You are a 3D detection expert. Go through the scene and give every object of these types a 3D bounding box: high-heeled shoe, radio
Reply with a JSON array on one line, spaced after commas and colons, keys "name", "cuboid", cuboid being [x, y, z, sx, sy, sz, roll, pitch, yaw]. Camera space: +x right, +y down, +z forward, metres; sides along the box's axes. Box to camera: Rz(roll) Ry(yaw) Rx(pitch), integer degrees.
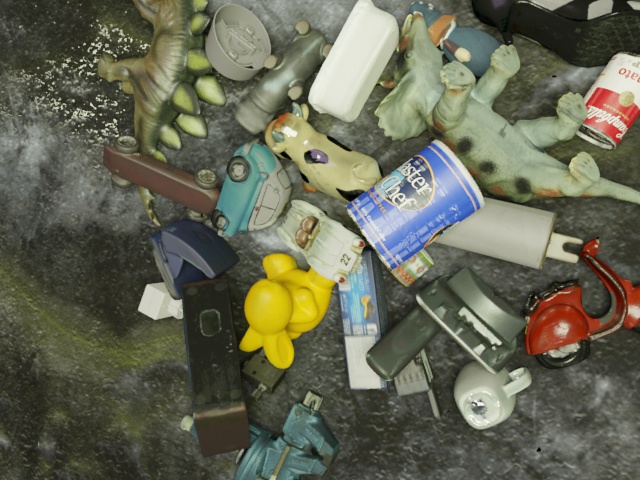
[{"name": "high-heeled shoe", "cuboid": [0.331, -0.309, 0.715, 0.249, 0.086, 0.145, 0, 58, 2]}, {"name": "radio", "cuboid": [-0.151, 0.173, 0.772, 0.073, 0.131, 0.230, -9, 50, -12]}]

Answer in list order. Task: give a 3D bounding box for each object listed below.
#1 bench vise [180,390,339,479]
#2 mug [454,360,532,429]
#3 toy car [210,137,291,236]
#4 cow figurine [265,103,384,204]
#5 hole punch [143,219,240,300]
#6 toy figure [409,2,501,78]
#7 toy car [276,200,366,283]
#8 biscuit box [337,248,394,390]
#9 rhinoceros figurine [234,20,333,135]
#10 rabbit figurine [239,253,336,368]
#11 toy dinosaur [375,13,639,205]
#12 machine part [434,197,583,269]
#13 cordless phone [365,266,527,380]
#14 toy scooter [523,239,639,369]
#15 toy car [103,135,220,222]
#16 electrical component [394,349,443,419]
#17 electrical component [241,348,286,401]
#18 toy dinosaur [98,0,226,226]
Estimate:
[{"name": "bench vise", "cuboid": [-0.101, 0.312, 0.827, 0.241, 0.129, 0.223, 23, 95, 14]}, {"name": "mug", "cuboid": [0.229, 0.206, 0.712, 0.110, 0.107, 0.081, -25, 83, 20]}, {"name": "toy car", "cuboid": [-0.099, -0.072, 0.837, 0.103, 0.109, 0.161, 22, 107, 1]}, {"name": "cow figurine", "cuboid": [0.002, -0.118, 0.779, 0.195, 0.127, 0.085, 31, 74, 16]}, {"name": "hole punch", "cuboid": [-0.201, 0.020, 0.859, 0.092, 0.142, 0.115, -24, 96, 20]}, {"name": "toy figure", "cuboid": [0.186, -0.280, 0.753, 0.155, 0.064, 0.057, 37, 110, 15]}, {"name": "toy car", "cuboid": [-0.002, -0.002, 0.776, 0.073, 0.056, 0.202, -62, 33, 6]}, {"name": "biscuit box", "cuboid": [0.067, 0.113, 0.795, 0.059, 0.063, 0.202, -7, 87, 20]}, {"name": "rhinoceros figurine", "cuboid": [-0.058, -0.245, 0.819, 0.073, 0.112, 0.190, 40, 89, -15]}, {"name": "rabbit figurine", "cuboid": [-0.064, 0.096, 0.784, 0.122, 0.173, 0.162, 24, 93, 14]}, {"name": "toy dinosaur", "cuboid": [0.229, -0.127, 0.705, 0.405, 0.192, 0.131, 43, 70, 1]}, {"name": "machine part", "cuboid": [0.222, -0.019, 0.724, 0.244, 0.079, 0.079, 17, 95, 26]}, {"name": "cordless phone", "cuboid": [0.163, 0.137, 0.704, 0.184, 0.088, 0.147, -39, 74, -21]}, {"name": "toy scooter", "cuboid": [0.339, 0.078, 0.692, 0.184, 0.075, 0.135, -26, 80, 15]}, {"name": "toy car", "cuboid": [-0.253, -0.102, 0.869, 0.202, 0.053, 0.089, 24, 135, 1]}, {"name": "electrical component", "cuboid": [0.135, 0.195, 0.765, 0.048, 0.075, 0.119, -17, 87, 18]}, {"name": "electrical component", "cuboid": [-0.091, 0.207, 0.840, 0.063, 0.094, 0.021, 23, 134, 18]}, {"name": "toy dinosaur", "cuboid": [-0.260, -0.262, 0.894, 0.199, 0.105, 0.470, 25, 109, 14]}]
